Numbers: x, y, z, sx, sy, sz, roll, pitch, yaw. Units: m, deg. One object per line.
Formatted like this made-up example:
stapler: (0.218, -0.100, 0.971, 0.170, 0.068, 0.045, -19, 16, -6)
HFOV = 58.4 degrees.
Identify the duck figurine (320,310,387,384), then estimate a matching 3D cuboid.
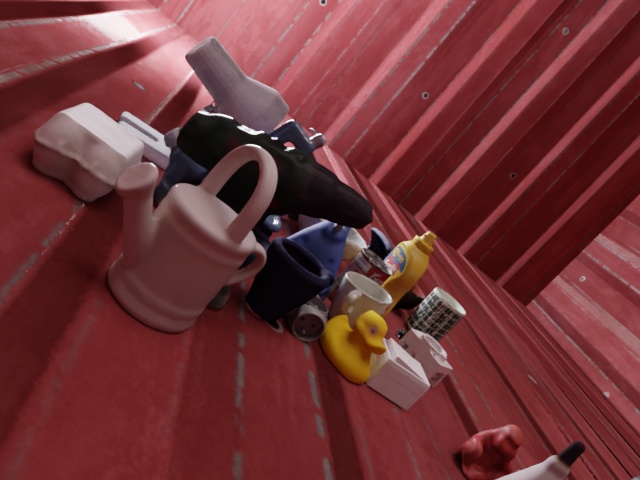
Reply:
duck figurine: (0.054, 0.134, 0.794, 0.078, 0.086, 0.104, 30, 17, -40)

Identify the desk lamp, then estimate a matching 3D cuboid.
desk lamp: (-0.187, -0.205, 0.933, 0.204, 0.213, 0.117, 34, 15, -27)

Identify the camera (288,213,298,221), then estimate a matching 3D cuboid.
camera: (-0.013, -0.084, 1.277, 0.136, 0.100, 0.143, 43, 13, 8)

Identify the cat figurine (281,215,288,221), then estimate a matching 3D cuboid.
cat figurine: (-0.066, -0.105, 1.156, 0.067, 0.117, 0.128, 47, 14, 24)

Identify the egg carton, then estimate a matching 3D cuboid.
egg carton: (-0.275, -0.108, 0.689, 0.107, 0.069, 0.150, 37, 14, -17)

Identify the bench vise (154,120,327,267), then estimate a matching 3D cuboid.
bench vise: (-0.108, -0.093, 0.782, 0.208, 0.219, 0.121, 34, 15, -26)

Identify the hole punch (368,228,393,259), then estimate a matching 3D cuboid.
hole punch: (0.146, 0.038, 1.352, 0.101, 0.091, 0.108, 30, 17, -38)

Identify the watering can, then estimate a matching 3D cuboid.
watering can: (-0.116, -0.012, 0.555, 0.100, 0.194, 0.173, 47, 14, 24)

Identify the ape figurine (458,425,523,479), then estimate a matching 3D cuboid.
ape figurine: (0.244, 0.294, 0.800, 0.078, 0.092, 0.076, 41, 13, 2)

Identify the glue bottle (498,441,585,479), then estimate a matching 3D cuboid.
glue bottle: (0.216, 0.274, 0.607, 0.078, 0.173, 0.037, 41, 13, 3)

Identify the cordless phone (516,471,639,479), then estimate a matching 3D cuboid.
cordless phone: (0.292, 0.316, 0.659, 0.094, 0.185, 0.147, 30, 17, -39)

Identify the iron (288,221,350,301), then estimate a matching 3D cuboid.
iron: (0.009, 0.003, 0.968, 0.118, 0.141, 0.258, 41, 13, 0)

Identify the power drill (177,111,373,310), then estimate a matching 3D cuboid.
power drill: (-0.085, -0.027, 0.658, 0.230, 0.208, 0.075, 38, 13, -11)

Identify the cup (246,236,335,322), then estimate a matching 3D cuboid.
cup: (-0.041, 0.061, 0.745, 0.118, 0.095, 0.091, 26, 19, -47)

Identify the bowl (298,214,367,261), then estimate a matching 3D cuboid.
bowl: (0.013, -0.010, 1.168, 0.168, 0.074, 0.167, 38, 13, -11)
